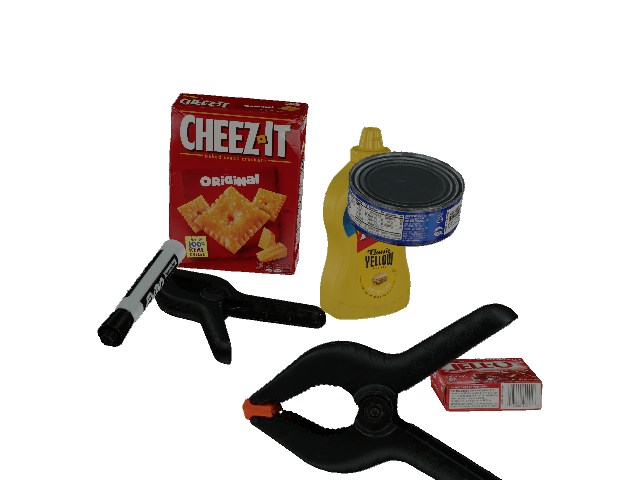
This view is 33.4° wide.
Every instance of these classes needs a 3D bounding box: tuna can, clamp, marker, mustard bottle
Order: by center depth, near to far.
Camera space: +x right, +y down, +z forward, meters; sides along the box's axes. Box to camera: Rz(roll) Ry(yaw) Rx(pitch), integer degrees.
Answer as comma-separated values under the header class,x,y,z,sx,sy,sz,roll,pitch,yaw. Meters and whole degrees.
class,x,y,z,sx,sy,sz,roll,pitch,yaw
clamp,0.042,0.109,0.637,0.172,0.120,0.039,-11,-8,14
marker,-0.127,0.037,0.766,0.020,0.020,0.121,0,30,18
tuna can,0.062,-0.031,0.790,0.086,0.034,0.086,2,33,-2
mustard bottle,0.048,-0.019,1.085,0.096,0.192,0.058,-7,17,-27
clamp,-0.121,0.076,1.190,0.210,0.036,0.164,19,23,29

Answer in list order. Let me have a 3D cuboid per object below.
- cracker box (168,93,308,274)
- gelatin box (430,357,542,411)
class,x,y,z,sx,sy,sz,roll,pitch,yaw
cracker box,-0.105,-0.068,1.338,0.164,0.214,0.072,5,22,2
gelatin box,0.149,0.130,0.971,0.089,0.030,0.073,0,10,-3
